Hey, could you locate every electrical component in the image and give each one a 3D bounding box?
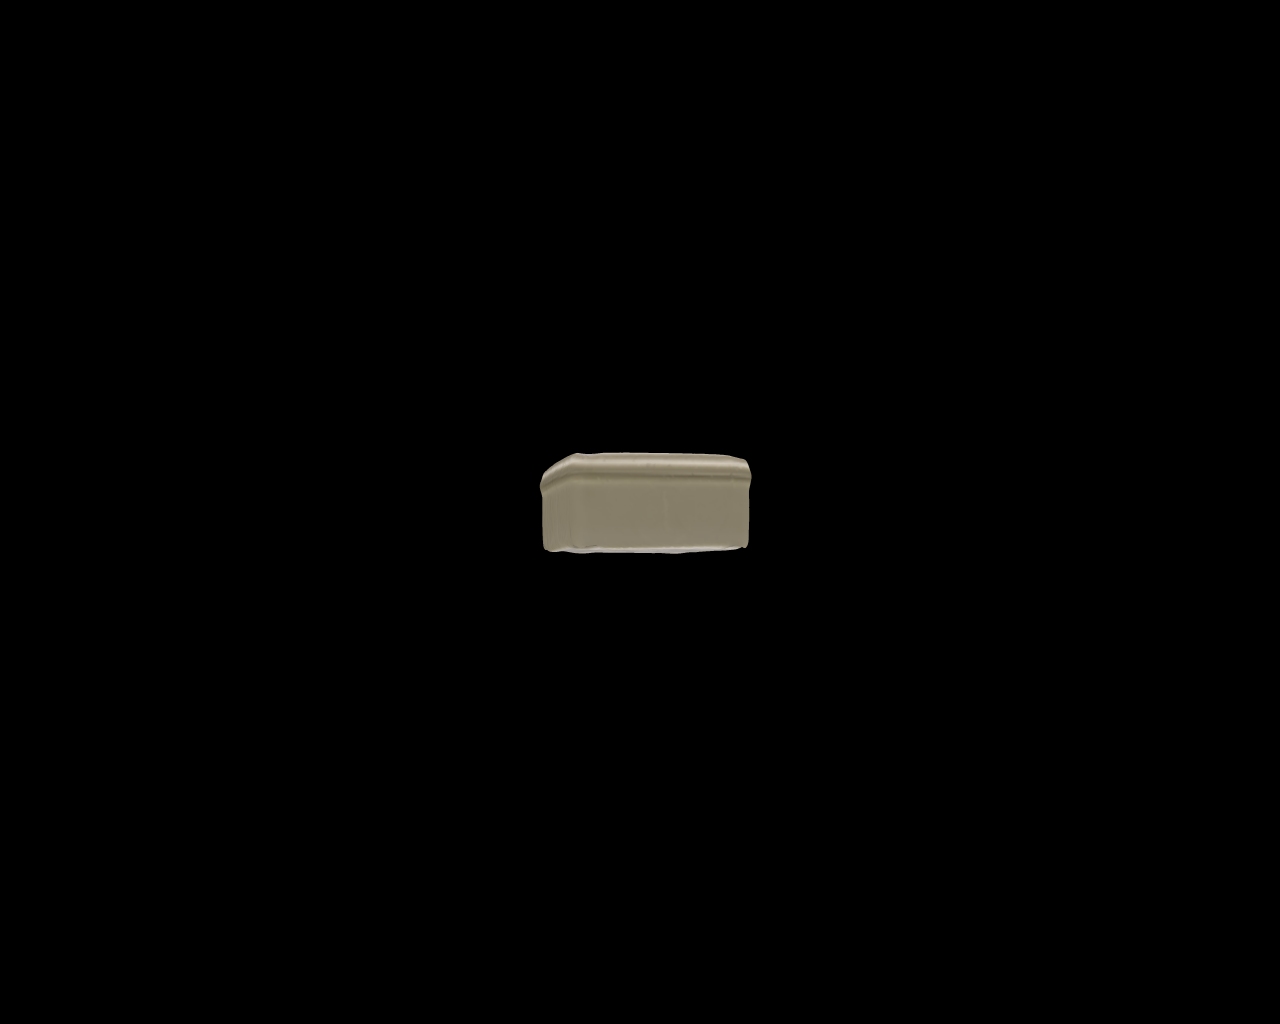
[{"bbox_3d":[0.001,-0.003,0.650,0.109,0.056,0.108,1,-3,-15],"label":"electrical component"}]
